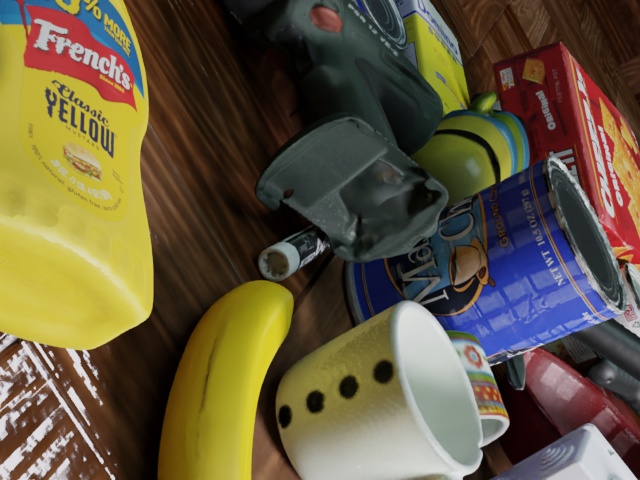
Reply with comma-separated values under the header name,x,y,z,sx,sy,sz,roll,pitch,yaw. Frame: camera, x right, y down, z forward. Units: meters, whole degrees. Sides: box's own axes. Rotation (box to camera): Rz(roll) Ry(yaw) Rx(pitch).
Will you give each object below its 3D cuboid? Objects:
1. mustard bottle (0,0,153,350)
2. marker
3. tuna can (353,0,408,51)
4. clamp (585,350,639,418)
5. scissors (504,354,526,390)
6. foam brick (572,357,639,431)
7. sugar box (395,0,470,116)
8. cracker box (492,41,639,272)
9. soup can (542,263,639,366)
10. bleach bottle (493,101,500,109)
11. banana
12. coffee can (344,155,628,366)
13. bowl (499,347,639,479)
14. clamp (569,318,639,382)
name,x,y,z,sx,sy,sz,roll,pitch,yaw
mustard bottle,-0.108,-0.058,0.413,0.096,0.058,0.191,35,36,-41
marker,-0.004,0.001,0.615,0.020,0.020,0.121,63,23,-2
tuna can,0.037,-0.185,0.872,0.086,0.034,0.086,45,30,-36
clamp,0.248,0.101,0.875,0.171,0.039,0.120,41,27,-37
scissors,0.117,0.056,0.749,0.096,0.016,0.201,34,15,14
foam brick,0.230,0.148,0.906,0.078,0.053,0.051,64,24,0
sugar box,0.093,-0.146,0.934,0.093,0.048,0.176,46,30,-36
cracker box,0.235,-0.059,0.949,0.213,0.072,0.164,24,53,-57
soup can,0.240,0.069,0.944,0.068,0.102,0.068,46,29,-35
bleach bottle,0.168,-0.031,0.953,0.102,0.068,0.250,55,27,-22
banana,-0.038,0.074,0.453,0.197,0.037,0.069,-86,160,-48
coffee can,0.101,0.024,0.654,0.102,0.140,0.103,46,29,-35
bowl,0.178,0.148,0.759,0.162,0.055,0.162,36,18,-14
clamp,0.168,0.033,0.790,0.209,0.036,0.164,21,27,-22
